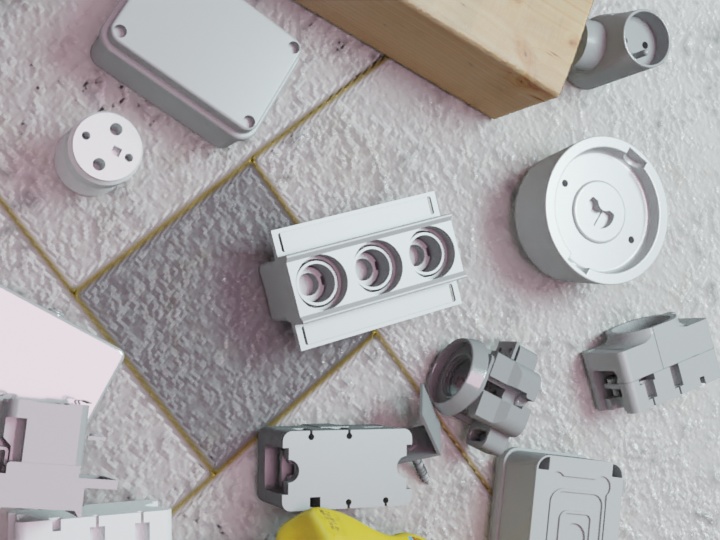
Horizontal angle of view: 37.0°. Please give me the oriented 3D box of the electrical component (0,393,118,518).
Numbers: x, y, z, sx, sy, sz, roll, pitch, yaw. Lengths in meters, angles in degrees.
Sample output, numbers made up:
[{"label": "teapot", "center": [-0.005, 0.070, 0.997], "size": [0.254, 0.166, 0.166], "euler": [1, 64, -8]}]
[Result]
[{"label": "electrical component", "center": [-0.176, 0.101, 0.588], "size": [0.081, 0.042, 0.063], "euler": [9, 79, -24]}]

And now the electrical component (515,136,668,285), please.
[{"label": "electrical component", "center": [0.166, -0.041, 0.799], "size": [0.108, 0.060, 0.108], "euler": [2, 85, -24]}]

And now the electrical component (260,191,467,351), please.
[{"label": "electrical component", "center": [0.000, 0.000, 0.719], "size": [0.121, 0.063, 0.078], "euler": [-15, 93, -25]}]

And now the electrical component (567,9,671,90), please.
[{"label": "electrical component", "center": [0.176, -0.167, 0.804], "size": [0.079, 0.077, 0.044], "euler": [5, 84, -24]}]

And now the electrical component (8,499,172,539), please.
[{"label": "electrical component", "center": [-0.161, 0.171, 0.640], "size": [0.089, 0.050, 0.055], "euler": [0, 86, -24]}]

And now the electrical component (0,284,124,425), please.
[{"label": "electrical component", "center": [-0.201, 0.066, 0.630], "size": [0.100, 0.048, 0.099], "euler": [32, 74, -19]}]

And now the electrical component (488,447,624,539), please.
[{"label": "electrical component", "center": [0.137, 0.187, 0.771], "size": [0.078, 0.057, 0.113], "euler": [10, 82, -24]}]

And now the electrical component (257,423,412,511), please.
[{"label": "electrical component", "center": [-0.018, 0.128, 0.705], "size": [0.089, 0.056, 0.050], "euler": [3, 85, -24]}]

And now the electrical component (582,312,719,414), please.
[{"label": "electrical component", "center": [0.222, 0.068, 0.823], "size": [0.089, 0.050, 0.055], "euler": [-17, 94, -25]}]

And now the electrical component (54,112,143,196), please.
[{"label": "electrical component", "center": [-0.159, -0.070, 0.655], "size": [0.045, 0.055, 0.045], "euler": [2, 85, -24]}]

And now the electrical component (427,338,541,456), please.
[{"label": "electrical component", "center": [0.085, 0.082, 0.756], "size": [0.057, 0.058, 0.078], "euler": [29, 75, -23]}]

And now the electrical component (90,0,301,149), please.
[{"label": "electrical component", "center": [-0.104, -0.139, 0.685], "size": [0.113, 0.057, 0.078], "euler": [34, 73, -19]}]
